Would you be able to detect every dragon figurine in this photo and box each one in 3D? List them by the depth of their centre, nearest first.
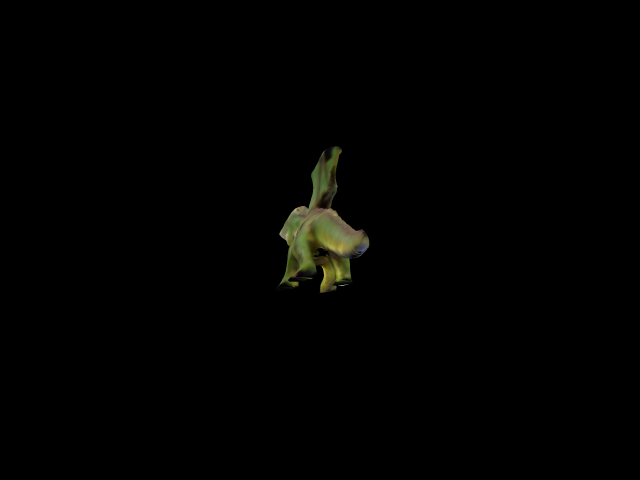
[{"bbox_3d":[0.003,-0.043,0.850,0.122,0.247,0.404,7,-20,-18],"label":"dragon figurine"}]
